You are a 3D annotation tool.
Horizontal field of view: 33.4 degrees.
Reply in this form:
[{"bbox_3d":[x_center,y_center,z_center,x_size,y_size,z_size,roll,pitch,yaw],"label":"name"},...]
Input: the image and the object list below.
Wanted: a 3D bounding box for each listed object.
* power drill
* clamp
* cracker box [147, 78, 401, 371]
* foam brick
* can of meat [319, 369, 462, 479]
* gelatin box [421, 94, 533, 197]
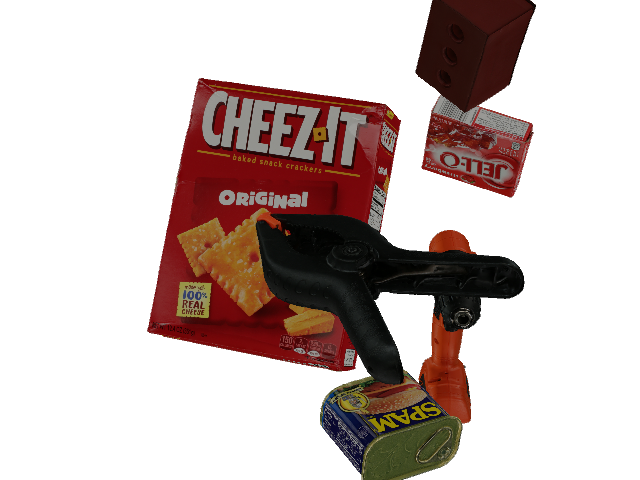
[{"bbox_3d":[0.143,0.102,1.158,0.057,0.188,0.184,4,24,2],"label":"power drill"},{"bbox_3d":[0.018,0.026,0.625,0.172,0.039,0.120,15,31,34],"label":"clamp"},{"bbox_3d":[-0.037,-0.013,0.867,0.164,0.214,0.072,10,-4,14],"label":"cracker box"},{"bbox_3d":[0.107,-0.140,0.748,0.051,0.053,0.078,-36,-26,-27],"label":"foam brick"},{"bbox_3d":[0.061,0.165,0.958,0.101,0.057,0.084,-11,33,-27],"label":"can of meat"},{"bbox_3d":[0.139,-0.083,0.951,0.089,0.030,0.073,20,-36,13],"label":"gelatin box"}]
